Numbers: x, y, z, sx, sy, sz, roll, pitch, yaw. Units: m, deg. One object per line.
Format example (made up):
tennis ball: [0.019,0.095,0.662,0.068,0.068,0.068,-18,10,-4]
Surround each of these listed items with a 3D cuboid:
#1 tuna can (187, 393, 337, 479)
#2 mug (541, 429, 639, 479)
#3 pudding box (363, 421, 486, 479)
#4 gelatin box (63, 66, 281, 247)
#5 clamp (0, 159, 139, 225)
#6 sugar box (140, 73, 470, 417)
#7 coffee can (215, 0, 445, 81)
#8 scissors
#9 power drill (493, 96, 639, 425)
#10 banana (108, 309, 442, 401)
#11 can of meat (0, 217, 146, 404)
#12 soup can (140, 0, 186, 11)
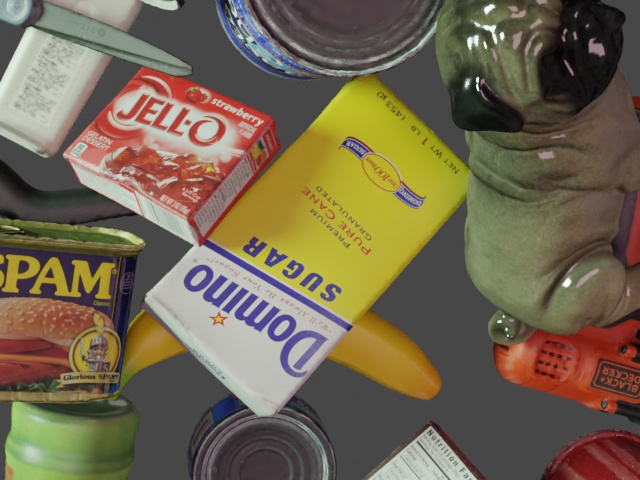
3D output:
tuna can: [-0.034,0.132,0.623,0.086,0.034,0.086,-1,99,-9]
mug: [0.176,0.168,0.638,0.117,0.081,0.093,10,96,-11]
pudding box: [0.054,0.176,0.622,0.113,0.039,0.090,-40,67,-3]
gelatin box: [-0.077,-0.047,0.558,0.089,0.030,0.073,27,66,25]
clamp: [-0.166,-0.009,0.582,0.171,0.039,0.120,32,81,-15]
sugar box: [-0.004,0.001,0.579,0.093,0.048,0.176,43,72,-4]
coffee can: [0.002,-0.132,0.537,0.102,0.140,0.103,-1,98,-9]
scissors: [-0.171,-0.108,0.551,0.202,0.016,0.096,37,97,4]
power drill: [0.211,0.020,0.634,0.184,0.057,0.188,16,94,-17]
banana: [-0.025,0.056,0.612,0.197,0.037,0.069,2,93,-12]
can of meat: [-0.146,0.035,0.539,0.101,0.058,0.084,6,97,-26]
soup can: [-0.075,-0.175,0.532,0.068,0.068,0.102,28,85,-12]
